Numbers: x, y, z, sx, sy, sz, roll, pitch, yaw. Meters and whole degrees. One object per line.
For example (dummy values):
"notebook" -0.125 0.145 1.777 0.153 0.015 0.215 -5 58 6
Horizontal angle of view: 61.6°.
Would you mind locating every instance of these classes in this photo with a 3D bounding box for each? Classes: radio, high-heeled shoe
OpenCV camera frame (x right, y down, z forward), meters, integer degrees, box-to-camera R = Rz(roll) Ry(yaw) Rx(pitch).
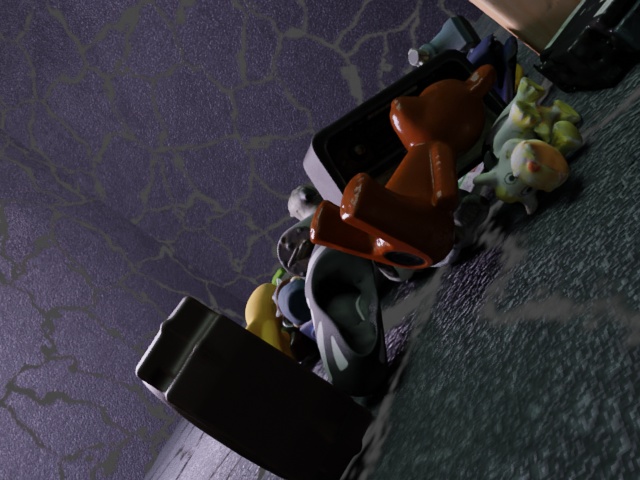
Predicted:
"radio" 0.101 -0.108 0.612 0.229 0.131 0.073 -35 -3 -17
"high-heeled shoe" 0.027 0.047 0.579 0.145 0.086 0.249 89 174 -62

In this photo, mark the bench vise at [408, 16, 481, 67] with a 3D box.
"bench vise" 0.225 -0.281 0.978 0.223 0.129 0.240 -20 -20 -35

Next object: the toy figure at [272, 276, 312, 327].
"toy figure" -0.036 0.085 0.753 0.064 0.058 0.154 -64 9 -7

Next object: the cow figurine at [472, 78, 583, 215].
"cow figurine" 0.179 -0.075 0.486 0.098 0.068 0.167 -57 -2 39

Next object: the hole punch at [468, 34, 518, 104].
"hole punch" 0.213 -0.208 0.709 0.142 0.092 0.115 -54 -32 -56

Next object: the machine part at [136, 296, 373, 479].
"machine part" -0.066 0.143 0.507 0.087 0.201 0.201 -59 6 -16

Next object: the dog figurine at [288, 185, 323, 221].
"dog figurine" 0.027 -0.040 1.031 0.121 0.190 0.172 -56 6 -23

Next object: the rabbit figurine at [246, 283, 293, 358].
"rabbit figurine" -0.094 0.158 0.857 0.162 0.122 0.173 -61 -22 -79

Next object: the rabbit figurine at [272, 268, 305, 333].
"rabbit figurine" -0.054 0.166 1.019 0.159 0.121 0.170 -82 9 -67

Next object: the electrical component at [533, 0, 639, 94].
"electrical component" 0.278 -0.204 0.513 0.115 0.058 0.134 -55 4 12

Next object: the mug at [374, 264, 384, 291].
"mug" 0.049 0.033 0.728 0.109 0.081 0.107 -56 -16 -45

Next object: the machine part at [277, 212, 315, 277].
"machine part" -0.002 -0.003 0.828 0.079 0.079 0.243 -52 -4 23

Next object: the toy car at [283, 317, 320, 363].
"toy car" -0.005 0.105 0.866 0.202 0.053 0.089 -58 -38 -40

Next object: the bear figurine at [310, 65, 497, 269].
"bear figurine" 0.084 -0.078 0.498 0.120 0.132 0.196 155 132 -68

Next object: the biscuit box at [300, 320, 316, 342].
"biscuit box" 0.044 0.071 0.818 0.059 0.063 0.203 -51 4 48

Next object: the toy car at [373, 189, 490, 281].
"toy car" 0.121 0.001 0.605 0.073 0.056 0.202 -49 4 -20
